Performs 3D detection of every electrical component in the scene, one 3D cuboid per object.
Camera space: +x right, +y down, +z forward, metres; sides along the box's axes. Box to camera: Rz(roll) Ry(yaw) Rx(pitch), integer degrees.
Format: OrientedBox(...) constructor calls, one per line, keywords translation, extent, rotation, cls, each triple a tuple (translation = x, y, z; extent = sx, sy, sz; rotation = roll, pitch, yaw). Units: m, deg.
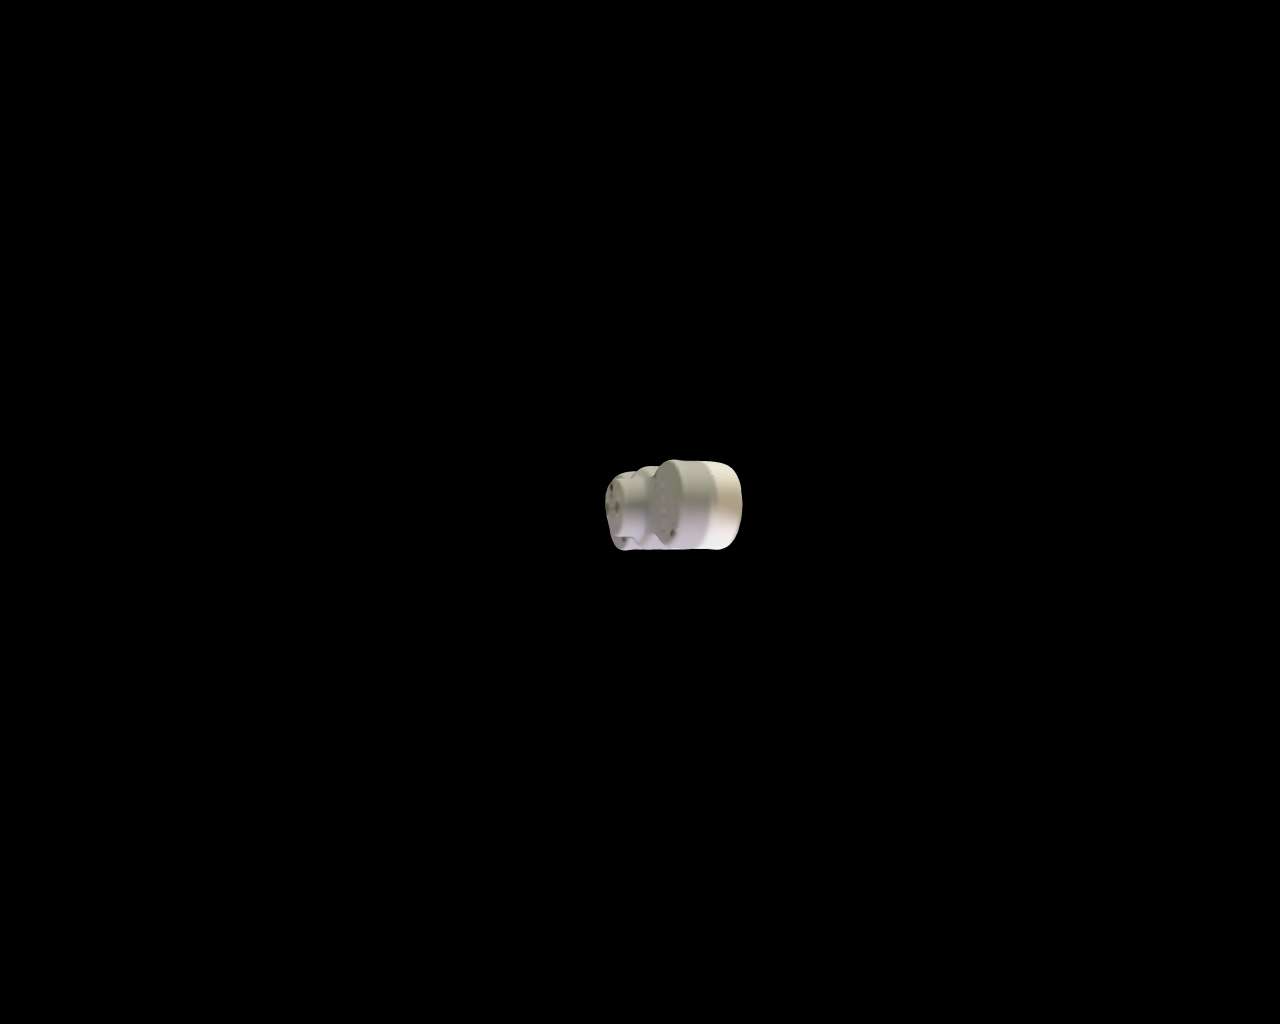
OrientedBox(translation=(0.001, -0.003, 0.650), extent=(0.074, 0.052, 0.138), rotation=(1, -2, -19), cls="electrical component")
